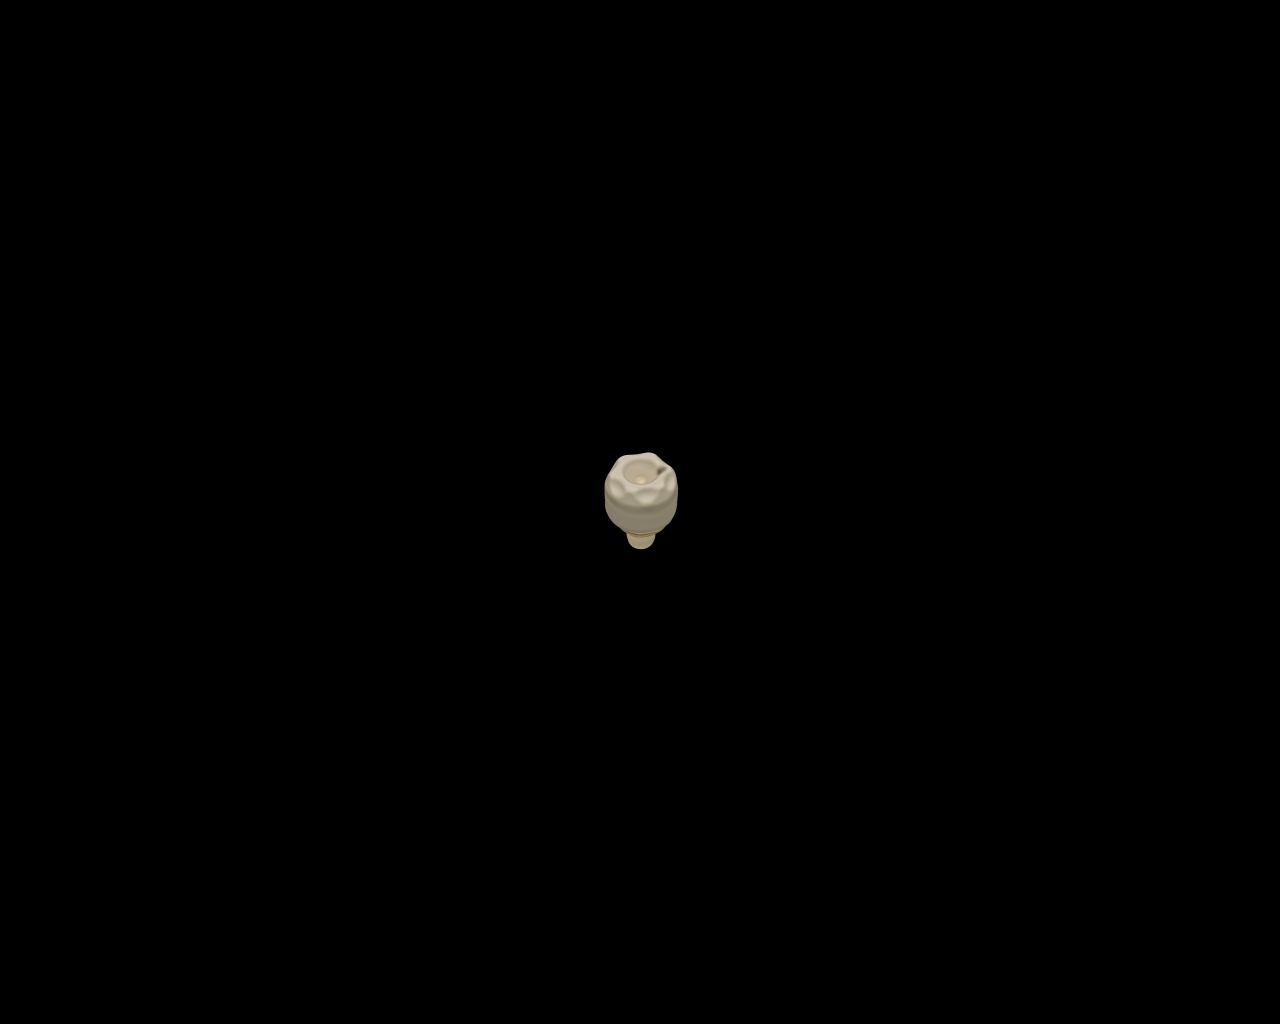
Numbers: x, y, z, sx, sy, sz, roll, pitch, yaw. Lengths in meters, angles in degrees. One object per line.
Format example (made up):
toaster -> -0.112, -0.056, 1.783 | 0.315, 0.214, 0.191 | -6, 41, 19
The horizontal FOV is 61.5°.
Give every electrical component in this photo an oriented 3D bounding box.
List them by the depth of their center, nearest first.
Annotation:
electrical component -> 0.001, -0.003, 0.650 | 0.043, 0.062, 0.043 | 0, 44, 0
